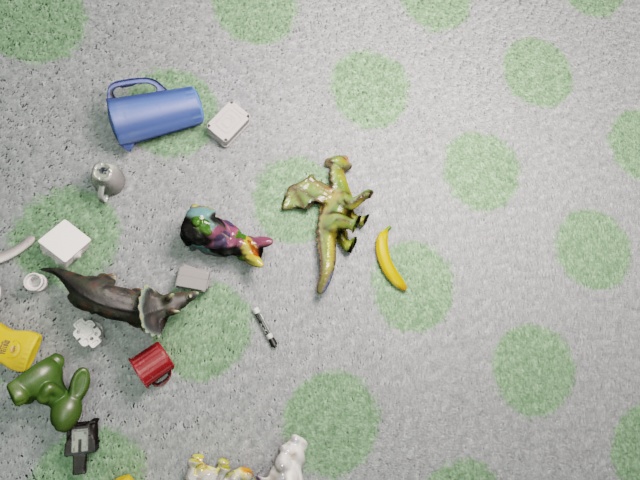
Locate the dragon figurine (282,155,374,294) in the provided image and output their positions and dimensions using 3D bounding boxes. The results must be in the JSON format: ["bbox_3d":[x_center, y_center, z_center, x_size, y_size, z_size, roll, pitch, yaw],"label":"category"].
[{"bbox_3d":[0.005,-0.075,1.481,0.244,0.120,0.416,26,72,12],"label":"dragon figurine"}]

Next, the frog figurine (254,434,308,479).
[{"bbox_3d":[-0.076,0.587,1.304,0.161,0.123,0.135,-40,123,-24],"label":"frog figurine"}]

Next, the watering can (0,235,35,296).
[{"bbox_3d":[-0.875,0.105,1.248,0.224,0.102,0.355,20,58,0],"label":"watering can"}]
